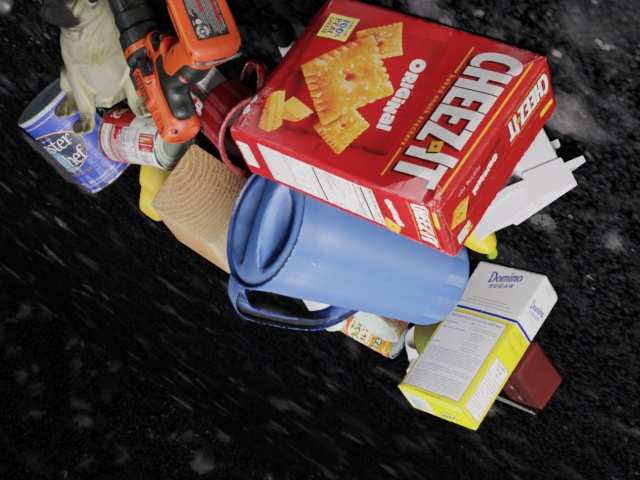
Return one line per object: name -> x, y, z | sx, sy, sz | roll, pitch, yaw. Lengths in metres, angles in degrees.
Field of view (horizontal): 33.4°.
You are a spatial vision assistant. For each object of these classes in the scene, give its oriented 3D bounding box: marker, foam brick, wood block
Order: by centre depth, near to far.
marker -> -0.023, -0.173, 1.058 | 0.020, 0.020, 0.121 | 22, 155, 35
foam brick -> 0.246, 0.159, 1.291 | 0.053, 0.051, 0.078 | 12, 148, 50
wood block -> -0.132, -0.033, 1.315 | 0.091, 0.090, 0.206 | 33, 171, 7

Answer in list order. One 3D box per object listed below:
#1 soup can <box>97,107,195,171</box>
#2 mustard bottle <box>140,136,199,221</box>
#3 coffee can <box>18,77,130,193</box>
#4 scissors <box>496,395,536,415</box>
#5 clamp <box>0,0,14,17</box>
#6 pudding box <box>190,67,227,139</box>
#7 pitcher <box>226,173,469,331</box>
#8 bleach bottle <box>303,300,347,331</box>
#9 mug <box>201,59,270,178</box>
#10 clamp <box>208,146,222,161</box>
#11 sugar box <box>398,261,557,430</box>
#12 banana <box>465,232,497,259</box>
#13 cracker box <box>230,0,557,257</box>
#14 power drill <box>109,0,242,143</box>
soup can -> -0.208, -0.121, 1.277 | 0.102, 0.068, 0.068 | 12, 149, 37
mustard bottle -> -0.197, -0.097, 1.398 | 0.058, 0.096, 0.192 | 37, 160, 5
coffee can -> -0.338, -0.151, 1.506 | 0.140, 0.102, 0.103 | 47, 158, -26
scissors -> 0.203, 0.192, 1.488 | 0.202, 0.016, 0.096 | 11, 148, 50
clamp -> -0.312, -0.334, 1.079 | 0.036, 0.164, 0.210 | -27, 94, 39
pudding box -> -0.135, -0.167, 1.225 | 0.113, 0.039, 0.090 | 43, 159, -14
pitcher -> 0.029, 0.020, 1.103 | 0.242, 0.145, 0.149 | 18, 158, -34
bleach bottle -> -0.008, 0.002, 1.238 | 0.103, 0.068, 0.251 | 25, 140, 50
mug -> -0.075, -0.134, 1.131 | 0.082, 0.093, 0.117 | -133, 46, -54
clamp -> -0.098, -0.086, 1.342 | 0.172, 0.039, 0.120 | 22, 156, 34
sugar box -> 0.168, 0.108, 1.128 | 0.093, 0.176, 0.048 | 15, 149, 48
banana -> 0.112, -0.041, 1.097 | 0.198, 0.037, 0.070 | 39, 160, -4
cracker box -> 0.057, -0.102, 0.871 | 0.214, 0.164, 0.072 | 24, 159, 32
power drill -> -0.152, -0.209, 1.083 | 0.184, 0.057, 0.188 | 66, 154, 6
